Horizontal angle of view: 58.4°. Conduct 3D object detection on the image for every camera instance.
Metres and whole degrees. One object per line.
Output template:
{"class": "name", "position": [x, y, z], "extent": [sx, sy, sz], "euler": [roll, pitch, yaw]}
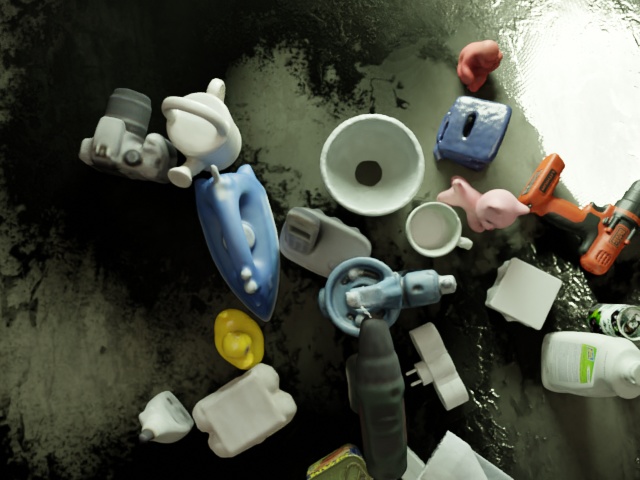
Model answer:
{"class": "camera", "position": [-0.308, -0.173, 0.934], "extent": [0.143, 0.101, 0.137], "euler": [12, 85, 1]}

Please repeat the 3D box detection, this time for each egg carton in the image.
{"class": "egg carton", "position": [-0.118, 0.272, 0.907], "extent": [0.150, 0.069, 0.107], "euler": [-33, 85, -3]}

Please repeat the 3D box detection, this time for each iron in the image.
{"class": "iron", "position": [-0.124, 0.006, 0.897], "extent": [0.118, 0.141, 0.258], "euler": [-18, 85, -2]}

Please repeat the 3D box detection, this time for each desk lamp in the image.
{"class": "desk lamp", "position": [0.217, 0.365, 0.827], "extent": [0.203, 0.213, 0.118], "euler": [33, 85, 3]}

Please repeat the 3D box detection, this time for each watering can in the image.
{"class": "watering can", "position": [-0.185, -0.167, 0.887], "extent": [0.101, 0.194, 0.173], "euler": [-4, 84, 0]}

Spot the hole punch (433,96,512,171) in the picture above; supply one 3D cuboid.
{"class": "hole punch", "position": [0.248, -0.177, 0.941], "extent": [0.101, 0.091, 0.109], "euler": [22, 85, 2]}

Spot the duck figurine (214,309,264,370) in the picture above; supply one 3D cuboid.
{"class": "duck figurine", "position": [-0.133, 0.160, 0.910], "extent": [0.077, 0.086, 0.104], "euler": [-27, 85, -3]}

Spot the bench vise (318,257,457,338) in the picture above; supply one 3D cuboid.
{"class": "bench vise", "position": [0.097, 0.069, 0.852], "extent": [0.207, 0.219, 0.121], "euler": [-26, 85, -2]}

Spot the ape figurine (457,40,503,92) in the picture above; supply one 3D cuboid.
{"class": "ape figurine", "position": [0.270, -0.300, 0.953], "extent": [0.078, 0.092, 0.076], "euler": [-16, 85, -1]}

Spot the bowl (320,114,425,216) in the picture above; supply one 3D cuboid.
{"class": "bowl", "position": [0.084, -0.117, 0.943], "extent": [0.167, 0.074, 0.167], "euler": [0, 84, 0]}

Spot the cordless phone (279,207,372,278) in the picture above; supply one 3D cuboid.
{"class": "cordless phone", "position": [0.008, 0.003, 0.876], "extent": [0.147, 0.185, 0.094], "euler": [23, 85, 2]}

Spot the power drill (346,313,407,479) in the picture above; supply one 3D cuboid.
{"class": "power drill", "position": [0.081, 0.220, 0.843], "extent": [0.075, 0.208, 0.230], "euler": [-7, 84, 0]}

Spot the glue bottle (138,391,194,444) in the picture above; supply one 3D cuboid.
{"class": "glue bottle", "position": [-0.239, 0.275, 0.855], "extent": [0.037, 0.173, 0.078], "euler": [-38, 85, -3]}

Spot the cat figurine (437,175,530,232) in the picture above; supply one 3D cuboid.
{"class": "cat figurine", "position": [0.261, -0.059, 0.917], "extent": [0.128, 0.117, 0.067], "euler": [33, 85, 3]}
